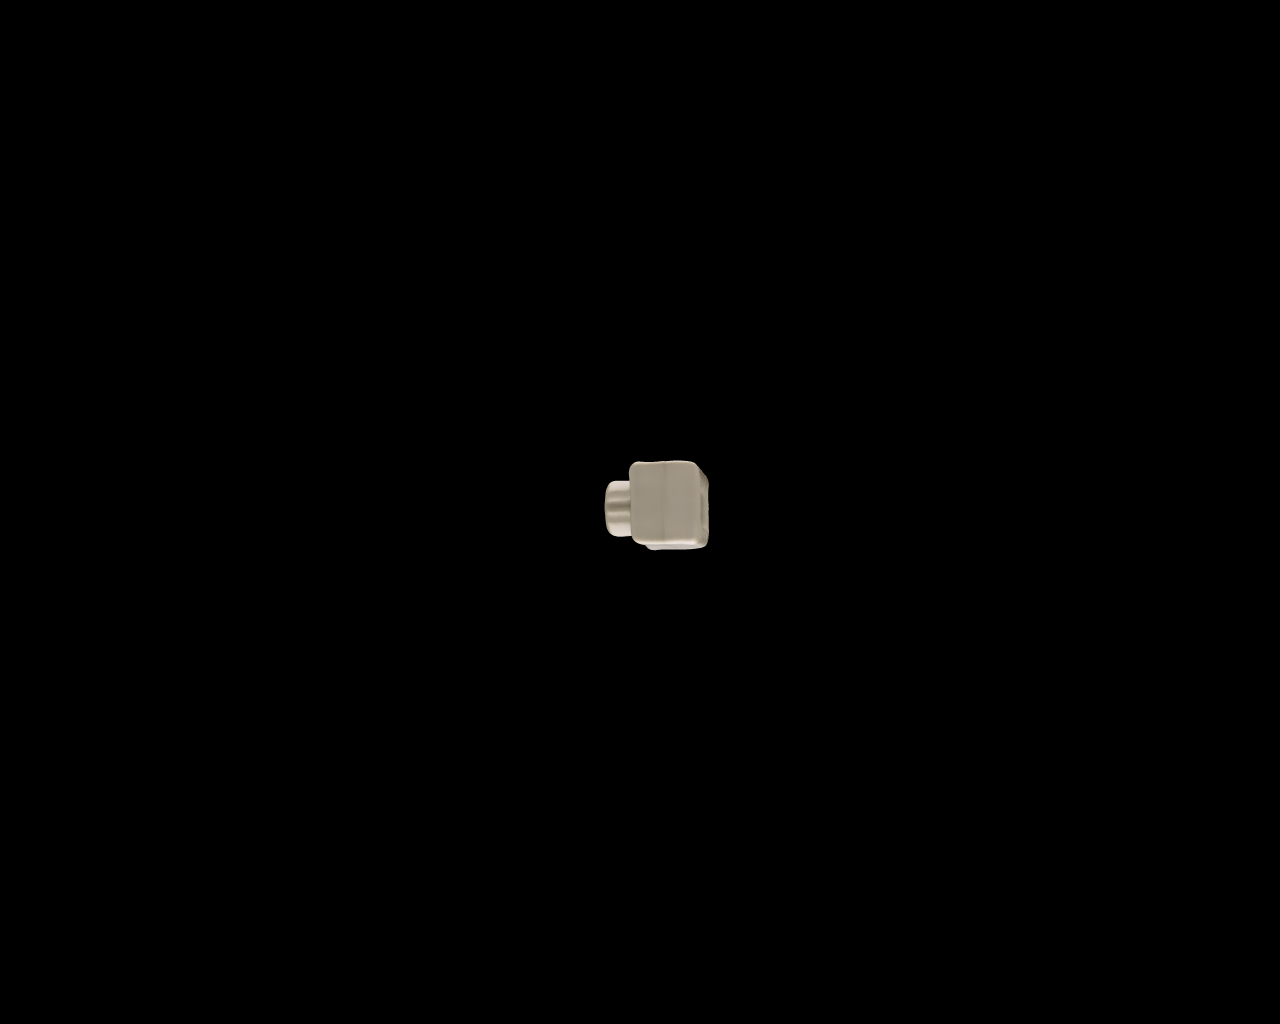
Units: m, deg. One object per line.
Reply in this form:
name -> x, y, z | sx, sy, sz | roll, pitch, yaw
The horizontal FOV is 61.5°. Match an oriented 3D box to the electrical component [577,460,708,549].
electrical component -> 0.001, -0.003, 0.650 | 0.076, 0.047, 0.083 | -1, -4, 7
